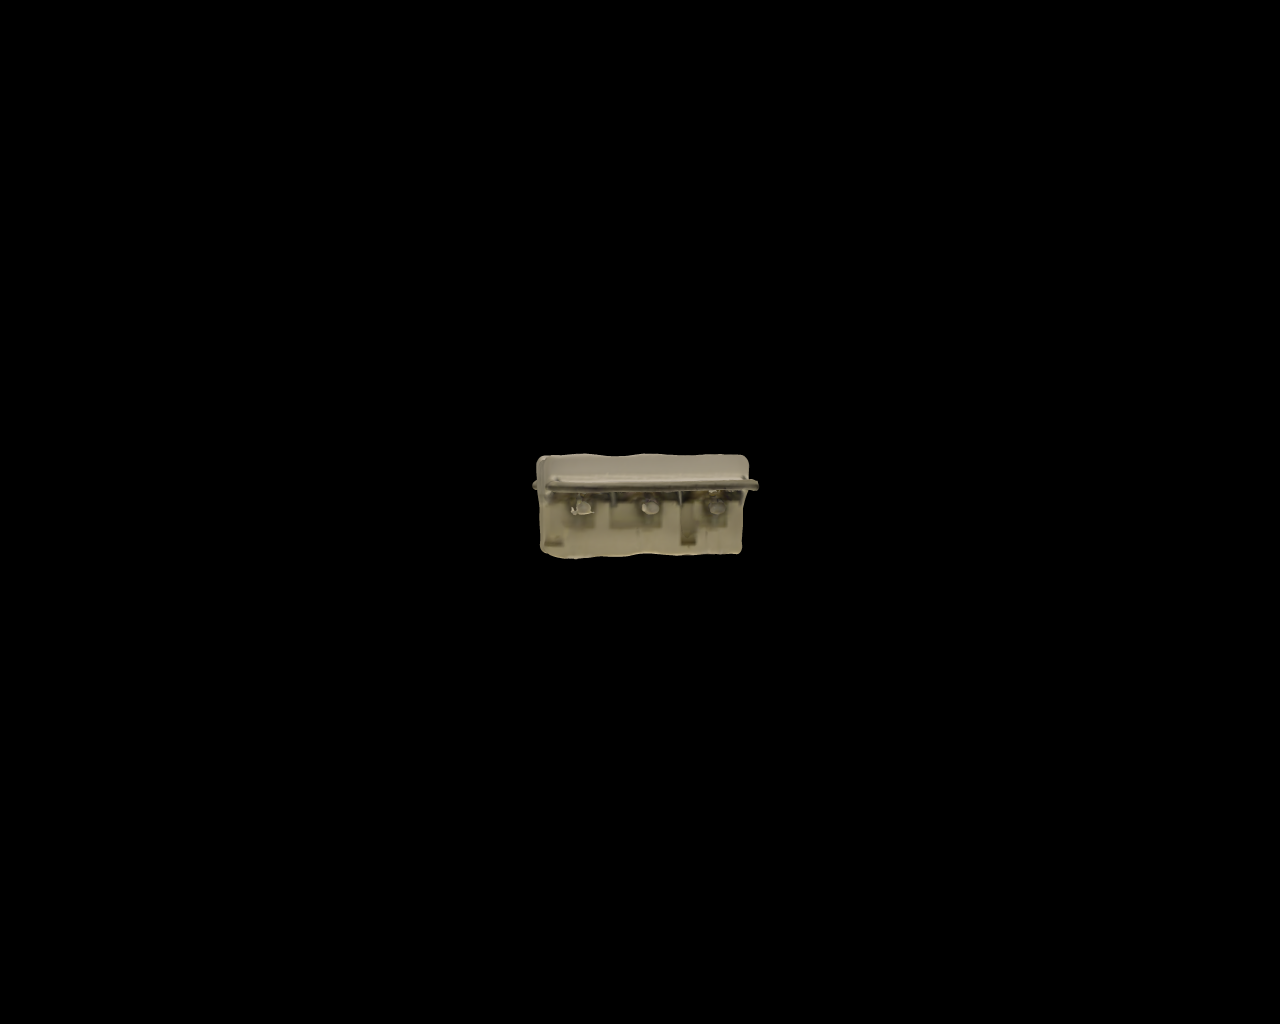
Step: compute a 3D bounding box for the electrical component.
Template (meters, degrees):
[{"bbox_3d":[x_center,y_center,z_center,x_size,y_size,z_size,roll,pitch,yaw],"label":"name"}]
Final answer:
[{"bbox_3d":[0.001,-0.003,0.650,0.121,0.063,0.078,0,0,-13],"label":"electrical component"}]
